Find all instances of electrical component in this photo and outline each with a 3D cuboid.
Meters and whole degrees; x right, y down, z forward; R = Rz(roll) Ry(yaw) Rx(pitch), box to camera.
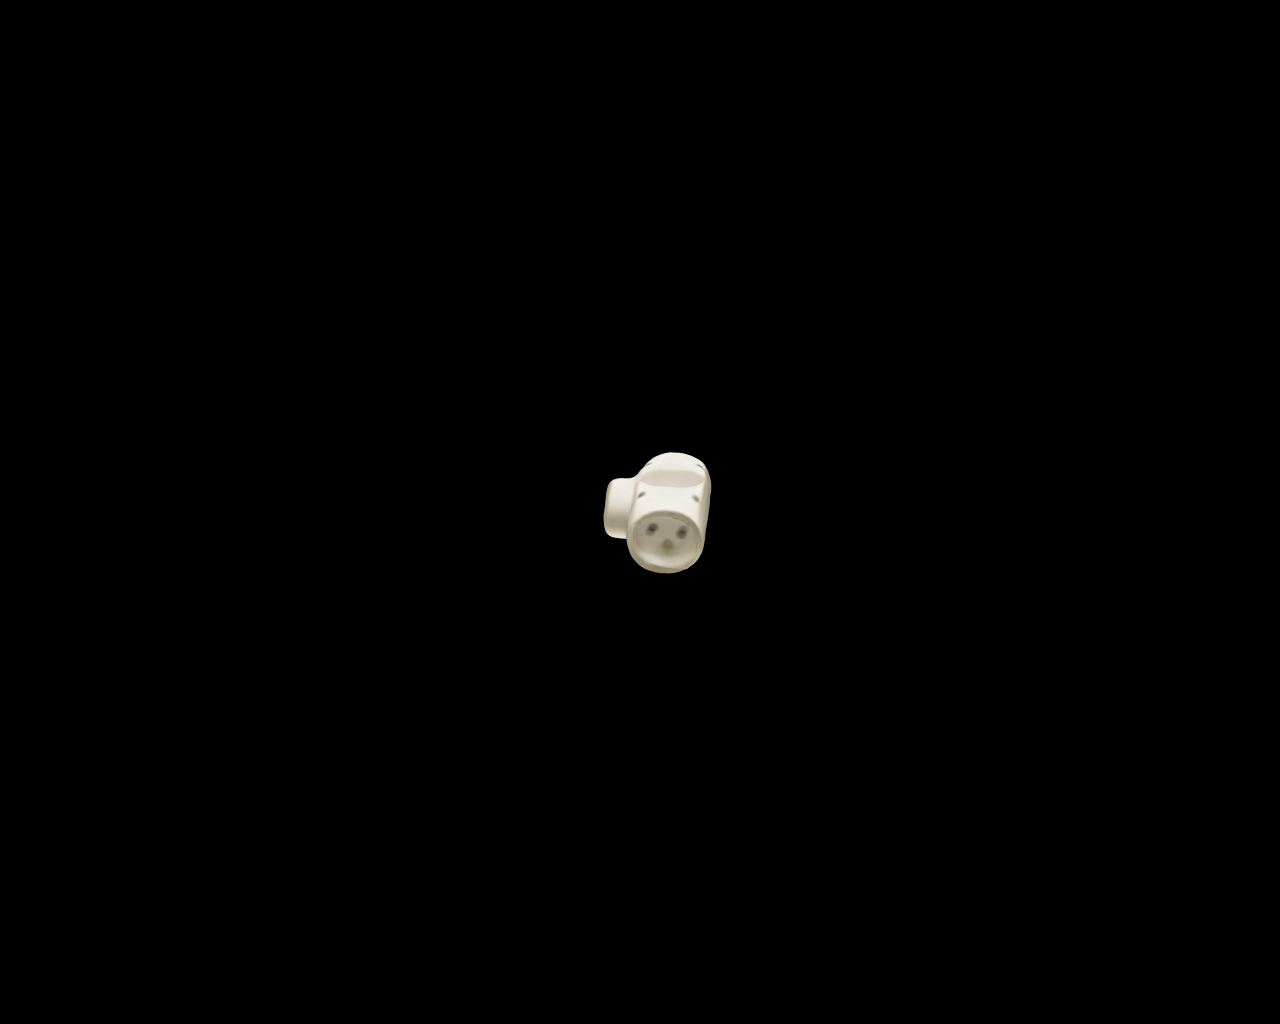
[{"bbox_3d":[0.001,-0.003,0.650,0.079,0.043,0.077,4,30,7],"label":"electrical component"}]
